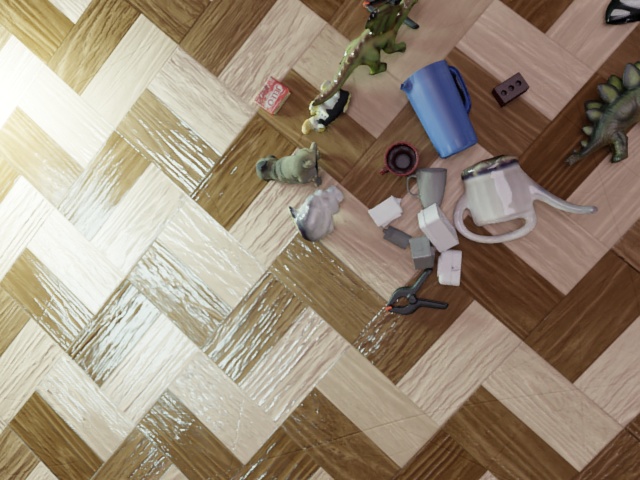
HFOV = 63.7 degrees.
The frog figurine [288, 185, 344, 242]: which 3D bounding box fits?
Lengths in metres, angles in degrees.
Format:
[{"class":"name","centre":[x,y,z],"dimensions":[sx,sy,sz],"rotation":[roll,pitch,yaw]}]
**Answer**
[{"class":"frog figurine","centre":[0.004,-0.073,1.456],"dimensions":[0.159,0.125,0.135],"rotation":[-27,119,2]}]

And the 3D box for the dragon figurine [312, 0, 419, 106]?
[{"class":"dragon figurine","centre":[0.128,-0.527,1.343],"dimensions":[0.123,0.239,0.413],"rotation":[42,78,10]}]

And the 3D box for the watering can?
[{"class":"watering can","centre":[0.509,-0.117,1.343],"dimensions":[0.345,0.104,0.224],"rotation":[-16,89,28]}]
